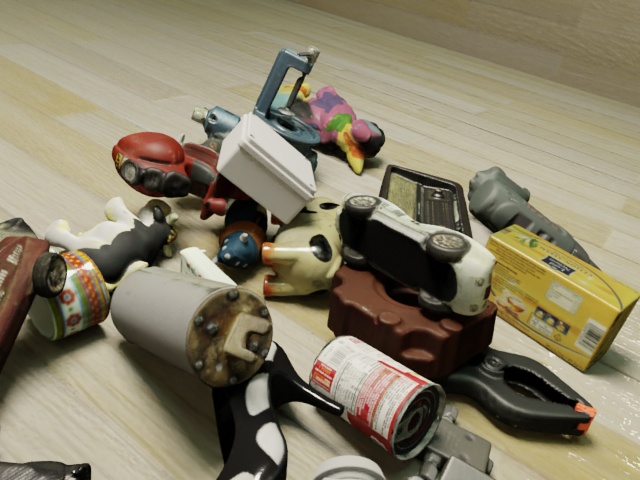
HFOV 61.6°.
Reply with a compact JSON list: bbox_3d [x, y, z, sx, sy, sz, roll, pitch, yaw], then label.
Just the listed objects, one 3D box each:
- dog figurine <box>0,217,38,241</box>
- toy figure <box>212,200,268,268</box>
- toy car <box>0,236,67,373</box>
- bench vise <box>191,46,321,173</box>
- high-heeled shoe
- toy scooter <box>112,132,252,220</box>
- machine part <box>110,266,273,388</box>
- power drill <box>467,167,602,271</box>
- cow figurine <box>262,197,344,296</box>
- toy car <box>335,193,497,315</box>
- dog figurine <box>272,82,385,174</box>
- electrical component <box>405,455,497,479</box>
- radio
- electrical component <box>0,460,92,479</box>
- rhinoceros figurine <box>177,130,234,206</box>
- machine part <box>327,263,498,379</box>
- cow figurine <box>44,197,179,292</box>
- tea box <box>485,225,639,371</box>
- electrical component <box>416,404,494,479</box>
[{"bbox_3d":[-0.339,0.052,0.470,0.190,0.121,0.172,8,60,-42],"label":"dog figurine"},{"bbox_3d":[-0.096,-0.008,0.678,0.058,0.064,0.154,20,27,-12],"label":"toy figure"},{"bbox_3d":[-0.270,0.078,0.413,0.089,0.053,0.202,6,58,6],"label":"toy car"},{"bbox_3d":[-0.083,-0.209,0.868,0.224,0.240,0.129,28,26,-4],"label":"bench vise"},{"bbox_3d":[-0.083,0.156,0.399,0.145,0.086,0.249,17,28,23],"label":"high-heeled shoe"},{"bbox_3d":[-0.161,-0.072,0.647,0.184,0.075,0.135,14,24,-17],"label":"toy scooter"},{"bbox_3d":[-0.117,0.068,0.463,0.079,0.079,0.243,-15,12,-39],"label":"machine part"},{"bbox_3d":[0.311,-0.022,0.815,0.232,0.086,0.207,33,27,-15],"label":"power drill"},{"bbox_3d":[-0.001,-0.002,0.683,0.127,0.085,0.195,6,28,1],"label":"cow figurine"},{"bbox_3d":[0.087,0.010,0.548,0.056,0.073,0.202,-18,32,-34],"label":"toy car"},{"bbox_3d":[0.016,-0.212,1.023,0.191,0.108,0.219,-5,37,-28],"label":"dog figurine"},{"bbox_3d":[0.109,0.205,0.395,0.102,0.045,0.078,31,61,22],"label":"electrical component"},{"bbox_3d":[0.147,-0.029,0.791,0.131,0.073,0.230,15,30,3],"label":"radio"},{"bbox_3d":[-0.205,0.193,0.306,0.115,0.058,0.134,5,31,-9],"label":"electrical component"},{"bbox_3d":[-0.129,-0.103,0.781,0.190,0.112,0.073,-2,34,-38],"label":"rhinoceros figurine"},{"bbox_3d":[0.096,0.070,0.574,0.179,0.056,0.179,4,25,-2],"label":"machine part"},{"bbox_3d":[-0.213,0.000,0.614,0.098,0.068,0.167,24,32,20],"label":"cow figurine"},{"bbox_3d":[0.278,0.066,0.657,0.068,0.098,0.170,-16,42,-39],"label":"tea box"},{"bbox_3d":[0.120,0.185,0.471,0.063,0.021,0.094,22,31,16],"label":"electrical component"}]
